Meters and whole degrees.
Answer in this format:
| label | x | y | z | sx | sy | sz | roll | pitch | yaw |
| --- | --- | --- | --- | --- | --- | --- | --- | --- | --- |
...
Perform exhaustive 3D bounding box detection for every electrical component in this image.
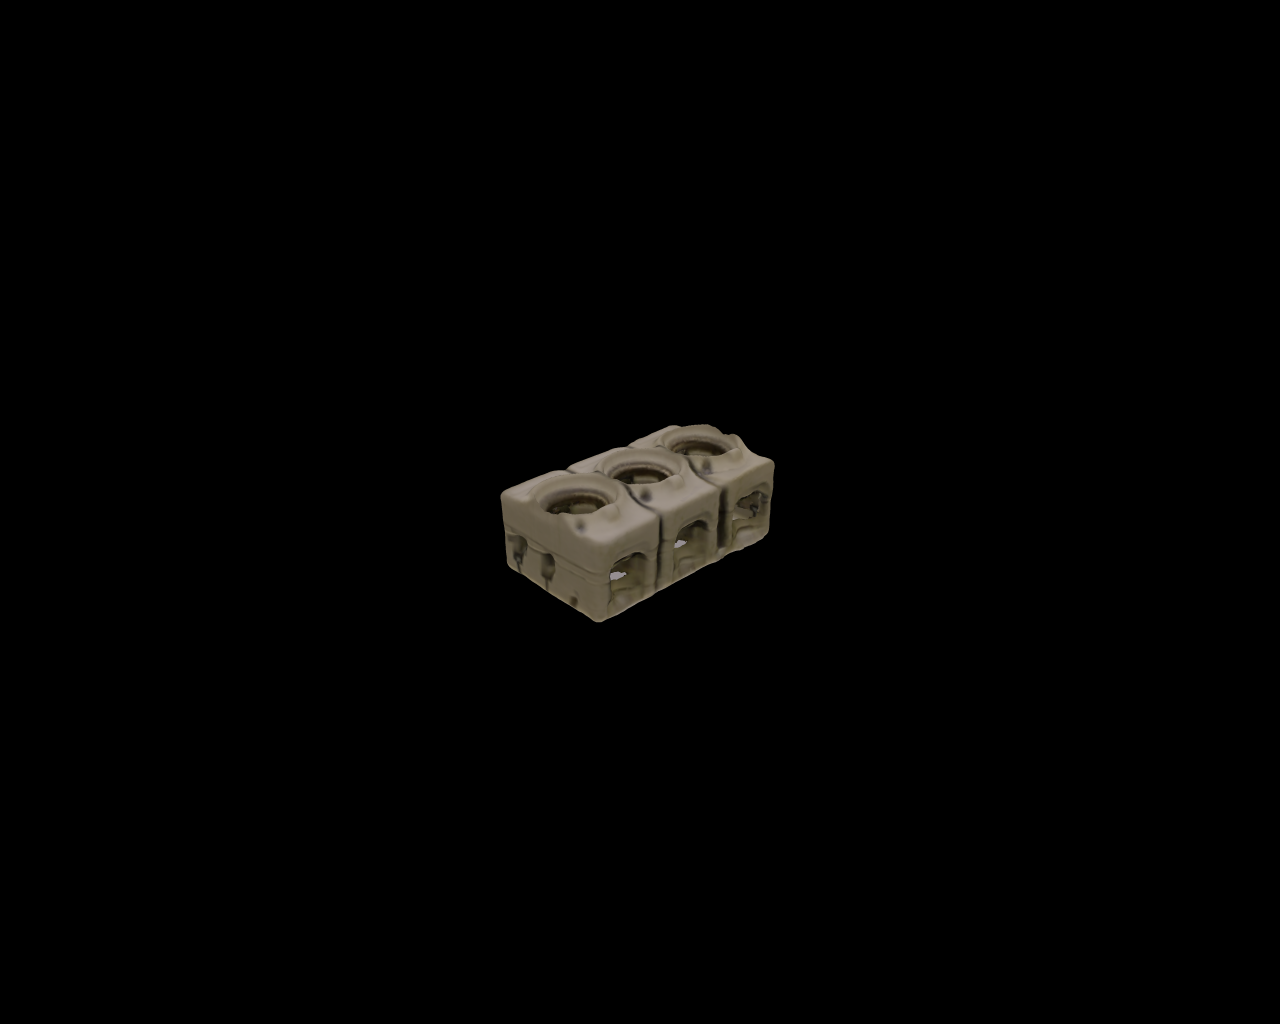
| label | x | y | z | sx | sy | sz | roll | pitch | yaw |
| --- | --- | --- | --- | --- | --- | --- | --- | --- | --- |
| electrical component | 0.001 | -0.003 | 0.650 | 0.150 | 0.061 | 0.089 | -25 | 37 | -38 |
